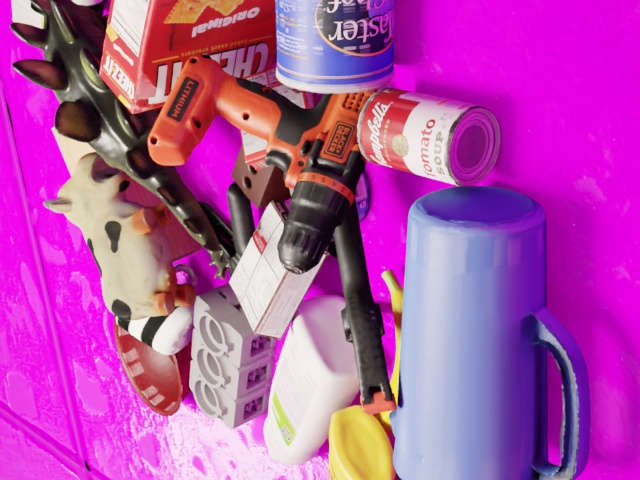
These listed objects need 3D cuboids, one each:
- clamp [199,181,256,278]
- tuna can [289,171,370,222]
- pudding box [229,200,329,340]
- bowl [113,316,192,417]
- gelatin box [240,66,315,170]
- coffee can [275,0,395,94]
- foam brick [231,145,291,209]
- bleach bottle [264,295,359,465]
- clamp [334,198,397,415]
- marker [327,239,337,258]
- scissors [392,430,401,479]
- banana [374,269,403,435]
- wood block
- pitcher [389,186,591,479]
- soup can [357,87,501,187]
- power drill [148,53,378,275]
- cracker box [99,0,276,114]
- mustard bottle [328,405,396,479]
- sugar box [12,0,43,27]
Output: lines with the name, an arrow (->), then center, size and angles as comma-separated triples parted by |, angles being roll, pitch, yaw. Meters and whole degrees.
clamp -> -0.080, 0.015, 1.178 | 0.171, 0.039, 0.120 | 59, 154, 4
tuna can -> 0.009, -0.050, 1.034 | 0.086, 0.033, 0.086 | 28, 129, 42
pudding box -> -0.043, 0.029, 1.077 | 0.114, 0.039, 0.090 | -63, 35, 25
bowl -> -0.206, 0.146, 1.395 | 0.162, 0.055, 0.162 | 28, 129, 42
gelatin box -> -0.040, -0.120, 1.016 | 0.073, 0.030, 0.089 | -17, 72, 19
coffee can -> 0.012, -0.205, 0.890 | 0.103, 0.102, 0.140 | 26, 127, 43
foam brick -> -0.049, -0.079, 1.078 | 0.053, 0.051, 0.078 | 50, 141, 24
bleach bottle -> -0.018, 0.168, 1.159 | 0.102, 0.068, 0.251 | 64, 151, 28
clamp -> 0.036, 0.063, 0.947 | 0.210, 0.036, 0.164 | -99, -2, -55
marker -> -0.007, 0.001, 1.095 | 0.121, 0.020, 0.020 | 18, 121, 47
scissors -> 0.107, 0.227, 1.063 | 0.096, 0.016, 0.202 | 21, 143, 20
banana -> 0.081, 0.125, 1.035 | 0.070, 0.037, 0.198 | -129, 37, -51
wood block -> -0.232, -0.063, 1.290 | 0.090, 0.090, 0.206 | -23, 89, 53
pitcher -> 0.135, 0.086, 0.873 | 0.145, 0.149, 0.243 | -96, 4, -69
soup can -> 0.090, -0.086, 0.883 | 0.102, 0.068, 0.068 | 20, 123, 45
power drill -> -0.053, -0.076, 0.946 | 0.188, 0.184, 0.057 | 20, 161, 10
cracker box -> -0.102, -0.228, 0.974 | 0.072, 0.163, 0.214 | 50, 140, 27
mustard bottle -> 0.039, 0.255, 1.111 | 0.192, 0.058, 0.096 | 92, 157, -55
sugar box -> -0.351, -0.344, 1.337 | 0.093, 0.048, 0.176 | 37, 130, 36
